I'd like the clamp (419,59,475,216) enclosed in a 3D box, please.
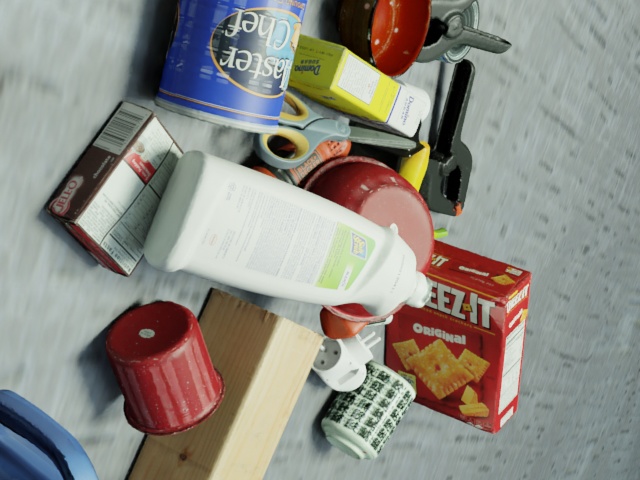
[{"bbox_3d":[0.135,-0.093,1.275,0.164,0.036,0.210,-42,143,-23],"label":"clamp"}]

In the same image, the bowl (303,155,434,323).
[{"bbox_3d":[0.054,-0.004,0.998,0.161,0.055,0.162,5,82,-34],"label":"bowl"}]

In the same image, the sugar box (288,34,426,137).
[{"bbox_3d":[0.022,-0.147,1.016,0.176,0.093,0.048,23,89,-58],"label":"sugar box"}]

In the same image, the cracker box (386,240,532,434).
[{"bbox_3d":[0.165,0.118,1.322,0.072,0.164,0.214,-37,137,-44],"label":"cracker box"}]

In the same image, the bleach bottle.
[{"bbox_3d":[-0.014,0.013,0.893,0.250,0.068,0.102,22,91,-28],"label":"bleach bottle"}]

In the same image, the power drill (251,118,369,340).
[{"bbox_3d":[-0.007,0.001,1.024,0.184,0.057,0.187,-41,111,-27],"label":"power drill"}]

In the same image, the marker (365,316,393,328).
[{"bbox_3d":[0.049,0.096,1.269,0.120,0.020,0.020,-4,111,-56],"label":"marker"}]

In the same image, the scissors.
[{"bbox_3d":[0.011,-0.088,0.991,0.201,0.016,0.096,21,52,-26],"label":"scissors"}]

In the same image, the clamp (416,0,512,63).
[{"bbox_3d":[0.142,-0.229,1.146,0.171,0.039,0.120,-27,126,-11],"label":"clamp"}]

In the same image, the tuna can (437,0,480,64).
[{"bbox_3d":[0.146,-0.244,1.207,0.086,0.034,0.086,-33,133,-44],"label":"tuna can"}]

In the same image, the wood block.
[{"bbox_3d":[-0.090,0.163,1.026,0.090,0.091,0.206,32,80,-58],"label":"wood block"}]

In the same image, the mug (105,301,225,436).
[{"bbox_3d":[-0.136,0.101,0.934,0.117,0.093,0.081,-80,162,-52],"label":"mug"}]

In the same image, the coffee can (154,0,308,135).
[{"bbox_3d":[-0.068,-0.165,0.857,0.102,0.103,0.140,-1,109,-57],"label":"coffee can"}]

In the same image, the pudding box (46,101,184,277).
[{"bbox_3d":[-0.156,-0.039,0.858,0.113,0.039,0.090,-56,147,-17],"label":"pudding box"}]

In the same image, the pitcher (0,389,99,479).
[{"bbox_3d":[-0.190,0.222,0.760,0.145,0.243,0.149,-54,139,-22],"label":"pitcher"}]

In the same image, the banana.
[{"bbox_3d":[0.104,-0.044,1.233,0.069,0.037,0.197,-38,150,-9],"label":"banana"}]
